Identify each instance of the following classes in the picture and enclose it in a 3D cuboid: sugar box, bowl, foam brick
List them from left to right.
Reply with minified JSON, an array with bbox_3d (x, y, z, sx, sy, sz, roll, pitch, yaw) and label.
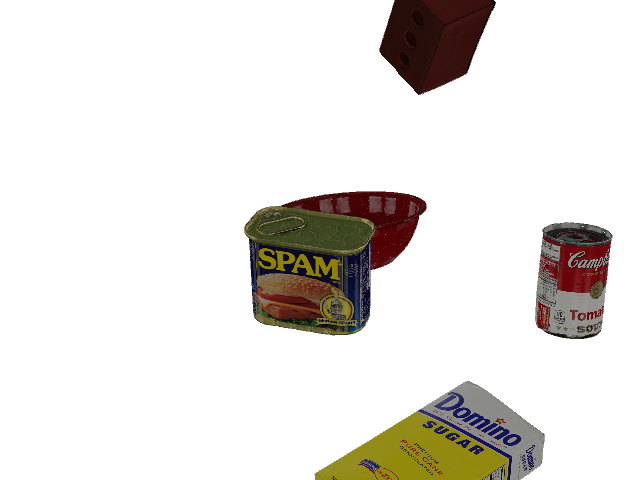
[{"bbox_3d":[0.029,-0.006,1.080,0.162,0.055,0.162,-5,15,1],"label":"bowl"},{"bbox_3d":[0.092,0.189,0.886,0.176,0.048,0.093,-28,42,-28],"label":"sugar box"},{"bbox_3d":[0.085,-0.157,0.790,0.051,0.053,0.078,-29,-24,-26],"label":"foam brick"}]

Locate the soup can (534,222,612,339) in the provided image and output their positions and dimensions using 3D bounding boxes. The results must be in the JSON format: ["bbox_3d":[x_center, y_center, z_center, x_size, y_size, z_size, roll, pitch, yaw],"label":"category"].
[{"bbox_3d":[0.254,0.040,1.076,0.068,0.102,0.068,1,18,-1],"label":"soup can"}]

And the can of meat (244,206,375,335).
[{"bbox_3d":[-0.008,0.026,0.867,0.102,0.084,0.057,8,31,16],"label":"can of meat"}]
